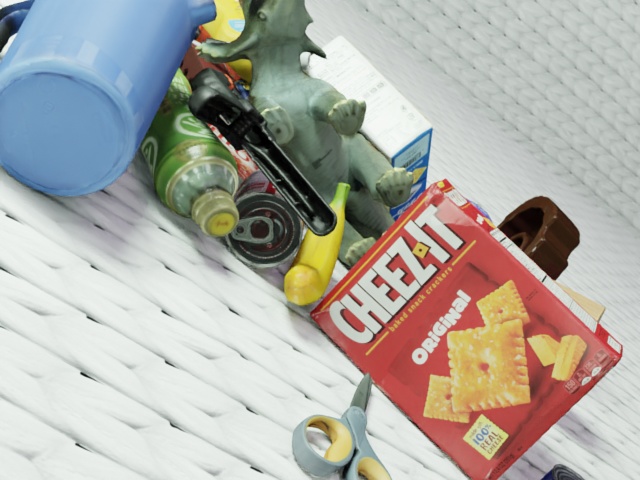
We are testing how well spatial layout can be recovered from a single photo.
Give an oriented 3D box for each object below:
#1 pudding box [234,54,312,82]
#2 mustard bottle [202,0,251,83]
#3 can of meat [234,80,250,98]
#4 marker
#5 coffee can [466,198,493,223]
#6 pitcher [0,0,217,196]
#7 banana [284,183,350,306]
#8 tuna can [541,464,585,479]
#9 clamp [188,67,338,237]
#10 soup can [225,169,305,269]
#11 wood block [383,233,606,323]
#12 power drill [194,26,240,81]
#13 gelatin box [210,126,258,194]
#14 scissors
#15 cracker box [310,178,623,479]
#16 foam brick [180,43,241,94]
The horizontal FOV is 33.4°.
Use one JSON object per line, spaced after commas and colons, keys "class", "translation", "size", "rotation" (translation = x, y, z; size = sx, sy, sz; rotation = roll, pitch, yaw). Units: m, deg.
{"class": "pudding box", "translation": [-0.049, -0.187, 1.295], "size": [0.039, 0.113, 0.090], "rotation": [60, 5, -32]}
{"class": "mustard bottle", "translation": [-0.078, -0.229, 1.235], "size": [0.096, 0.058, 0.192], "rotation": [10, 32, -30]}
{"class": "can of meat", "translation": [-0.064, -0.130, 1.214], "size": [0.102, 0.057, 0.084], "rotation": [33, 16, -28]}
{"class": "marker", "translation": [-0.071, -0.203, 1.158], "size": [0.121, 0.020, 0.020], "rotation": [10, 15, 8]}
{"class": "coffee can", "translation": [0.162, 0.014, 1.274], "size": [0.103, 0.103, 0.140], "rotation": [40, 16, -6]}
{"class": "pitcher", "translation": [-0.184, -0.137, 0.819], "size": [0.145, 0.149, 0.242], "rotation": [39, 27, -20]}
{"class": "banana", "translation": [-0.007, 0.016, 0.957], "size": [0.037, 0.070, 0.197], "rotation": [7, 28, 7]}
{"class": "tuna can", "translation": [0.231, 0.246, 0.962], "size": [0.086, 0.034, 0.086], "rotation": [38, 17, -14]}
{"class": "clamp", "translation": [-0.070, -0.101, 0.893], "size": [0.164, 0.036, 0.210], "rotation": [45, 7, -37]}
{"class": "soup can", "translation": [-0.046, -0.023, 0.958], "size": [0.068, 0.068, 0.102], "rotation": [39, 16, -9]}
{"class": "wood block", "translation": [0.150, 0.064, 1.009], "size": [0.206, 0.091, 0.090], "rotation": [28, 29, 17]}
{"class": "power drill", "translation": [-0.148, -0.256, 1.343], "size": [0.187, 0.057, 0.184], "rotation": [31, 23, -35]}
{"class": "gelatin box", "translation": [-0.102, -0.085, 1.051], "size": [0.089, 0.030, 0.073], "rotation": [43, 18, 1]}
{"class": "scissors", "translation": [0.036, 0.150, 0.794], "size": [0.096, 0.016, 0.201], "rotation": [47, 17, 13]}
{"class": "cracker box", "translation": [0.123, 0.079, 0.913], "size": [0.214, 0.164, 0.072], "rotation": [44, 14, 8]}
{"class": "foam brick", "translation": [-0.130, -0.170, 1.170], "size": [0.051, 0.053, 0.078], "rotation": [29, 19, -36]}
